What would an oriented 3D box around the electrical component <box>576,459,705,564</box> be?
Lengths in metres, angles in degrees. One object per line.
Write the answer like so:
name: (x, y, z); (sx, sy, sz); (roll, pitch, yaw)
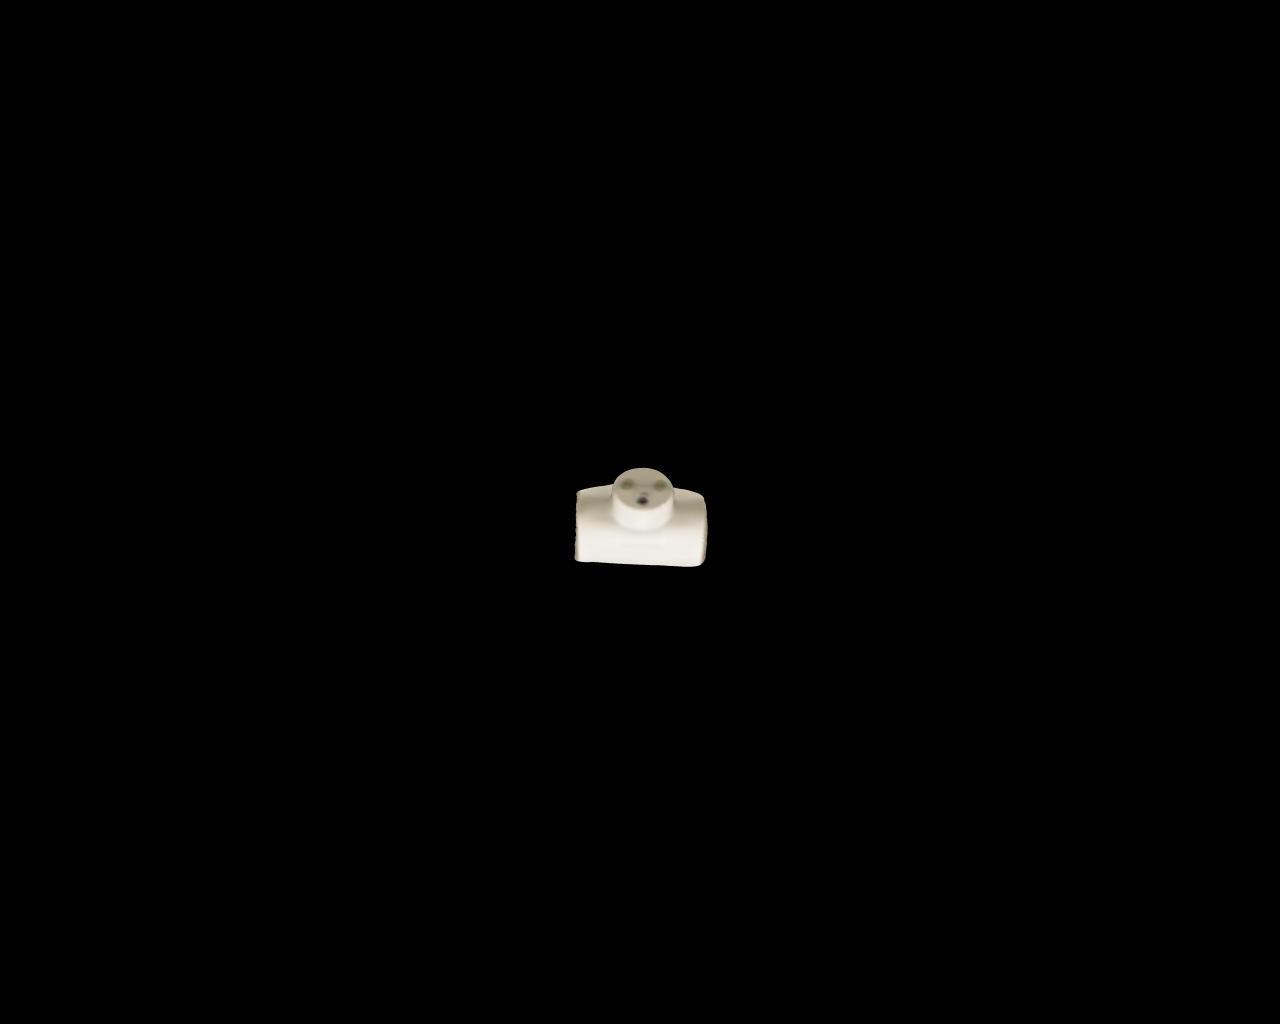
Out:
electrical component: (0.001, -0.003, 0.650); (0.077, 0.043, 0.079); (2, -43, -2)
